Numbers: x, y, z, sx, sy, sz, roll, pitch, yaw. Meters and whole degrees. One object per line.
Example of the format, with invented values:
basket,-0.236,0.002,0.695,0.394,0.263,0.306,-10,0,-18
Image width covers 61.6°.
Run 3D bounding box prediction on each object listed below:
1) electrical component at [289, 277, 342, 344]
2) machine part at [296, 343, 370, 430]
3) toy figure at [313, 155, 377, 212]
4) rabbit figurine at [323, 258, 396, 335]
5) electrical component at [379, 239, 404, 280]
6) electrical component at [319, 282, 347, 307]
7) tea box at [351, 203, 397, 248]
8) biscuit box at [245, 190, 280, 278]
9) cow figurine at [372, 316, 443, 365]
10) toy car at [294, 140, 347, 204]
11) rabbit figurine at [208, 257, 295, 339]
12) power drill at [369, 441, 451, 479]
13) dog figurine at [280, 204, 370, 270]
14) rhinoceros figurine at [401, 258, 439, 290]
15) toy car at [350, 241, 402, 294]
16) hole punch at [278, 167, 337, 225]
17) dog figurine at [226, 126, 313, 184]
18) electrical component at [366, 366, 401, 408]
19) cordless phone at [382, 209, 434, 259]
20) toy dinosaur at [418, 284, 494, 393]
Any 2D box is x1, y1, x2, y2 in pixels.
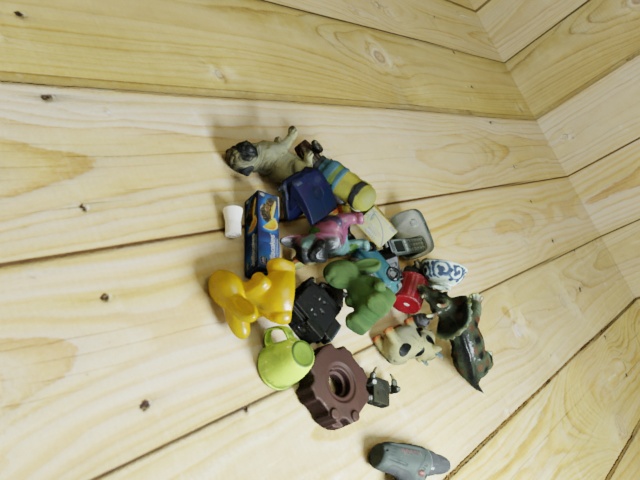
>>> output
electrical component,-0.014,0.167,1.206,0.134,0.058,0.115,48,43,-8
machine part,0.030,0.311,1.157,0.179,0.056,0.179,25,48,-31
toy figure,0.058,-0.139,1.343,0.180,0.082,0.089,40,15,4
rabbit figurine,0.092,0.100,1.230,0.170,0.121,0.159,43,41,4
electrical component,0.180,0.050,1.427,0.075,0.048,0.119,-109,178,-65
electrical component,0.036,0.136,1.301,0.094,0.021,0.063,25,50,-32
tea box,0.138,-0.053,1.432,0.098,0.068,0.170,45,10,-11
biscuit box,-0.130,-0.010,1.203,0.059,0.063,0.203,18,53,-34
cow figurine,0.233,0.266,1.363,0.195,0.085,0.127,-8,65,-49
toy car,0.004,-0.171,1.414,0.202,0.089,0.053,54,22,-5
rabbit figurine,-0.143,0.117,1.083,0.173,0.121,0.162,16,47,-12
power drill,0.206,0.544,1.159,0.232,0.086,0.207,30,51,-25
dog figurine,-0.003,-0.004,1.294,0.219,0.192,0.108,-18,115,-24
rhinoceros figurine,0.314,0.103,1.555,0.190,0.073,0.112,2,65,-44
toy car,0.124,0.087,1.363,0.103,0.109,0.161,-35,82,-25
hole punch,-0.026,-0.104,1.274,0.142,0.092,0.115,-34,128,-41
dog figurine,-0.122,-0.172,1.307,0.190,0.121,0.172,-33,86,-36
electrical component,0.139,0.344,1.248,0.102,0.045,0.078,31,45,-26
cordless phone,0.231,-0.013,1.546,0.184,0.089,0.146,-4,68,-41
toy dinosaur,0.385,0.282,1.410,0.192,0.131,0.404,-43,114,-57
